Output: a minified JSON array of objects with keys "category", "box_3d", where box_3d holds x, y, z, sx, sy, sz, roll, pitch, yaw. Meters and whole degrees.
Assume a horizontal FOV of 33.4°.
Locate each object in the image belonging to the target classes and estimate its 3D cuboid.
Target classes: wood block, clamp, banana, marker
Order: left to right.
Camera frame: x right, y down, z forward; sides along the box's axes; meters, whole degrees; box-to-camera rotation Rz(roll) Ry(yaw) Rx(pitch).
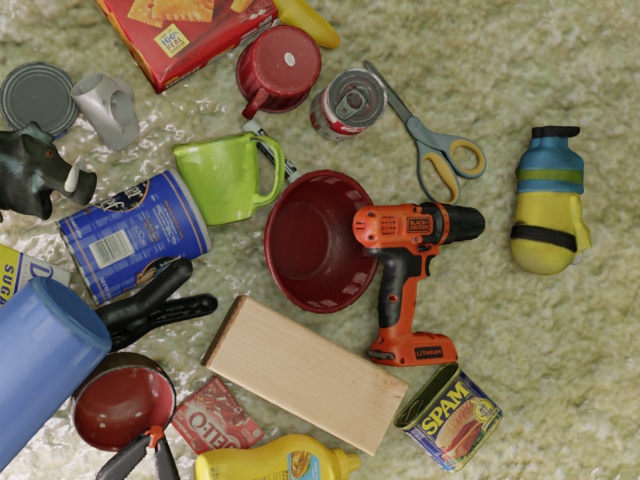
[{"category":"clamp","box_3d":[-0.196,0.304,1.151,0.164,0.036,0.210,23,98,-13]},{"category":"clamp","box_3d":[-0.193,0.085,1.170,0.171,0.120,0.039,-28,57,7]},{"category":"marker","box_3d":[-0.045,-0.090,1.240,0.020,0.020,0.121,-43,95,-12]},{"category":"banana","box_3d":[-0.045,-0.305,1.246,0.069,0.037,0.198,-26,92,-12]},{"category":"wood block","box_3d":[-0.019,0.149,1.193,0.206,0.090,0.091,29,81,-9]}]

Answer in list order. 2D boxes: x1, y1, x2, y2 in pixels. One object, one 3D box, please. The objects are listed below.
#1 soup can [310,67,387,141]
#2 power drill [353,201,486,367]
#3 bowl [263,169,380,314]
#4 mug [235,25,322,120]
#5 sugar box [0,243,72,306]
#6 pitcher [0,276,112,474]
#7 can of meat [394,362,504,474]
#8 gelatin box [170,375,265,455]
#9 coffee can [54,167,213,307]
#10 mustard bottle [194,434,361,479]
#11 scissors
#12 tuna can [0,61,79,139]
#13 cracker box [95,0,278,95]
[{"category":"soup can","box_3d":[0.030,-0.152,1.218,0.068,0.102,0.068,1,86,-13]},{"category":"power drill","box_3d":[0.119,0.049,1.234,0.184,0.057,0.187,-1,89,-33]},{"category":"bowl","box_3d":[-0.008,0.001,1.206,0.161,0.055,0.162,-1,92,-37]},{"category":"mug","box_3d":[-0.052,-0.187,1.213,0.093,0.082,0.117,38,79,-8]},{"category":"sugar box","box_3d":[-0.359,0.044,1.124,0.176,0.048,0.093,24,81,-26]},{"category":"pitcher","box_3d":[-0.336,0.147,1.074,0.243,0.149,0.145,-45,55,2]},{"category":"can of meat","box_3d":[0.152,0.208,1.243,0.084,0.057,0.102,45,79,-9]},{"category":"gelatin box","box_3d":[-0.118,0.208,1.197,0.073,0.030,0.089,-39,95,-12]},{"category":"coffee can","box_3d":[-0.201,-0.004,1.157,0.140,0.103,0.103,-26,92,-13]},{"category":"mustard bottle","box_3d":[-0.042,0.265,1.184,0.191,0.058,0.096,-8,107,-24]},{"category":"scissors","box_3d":[0.132,-0.139,1.283,0.096,0.016,0.202,-23,91,-11]},{"category":"tuna can","box_3d":[-0.310,-0.152,1.179,0.086,0.034,0.086,1,86,-12]},{"category":"cracker box","box_3d":[-0.172,-0.298,1.201,0.164,0.072,0.213,-34,93,-13]}]
